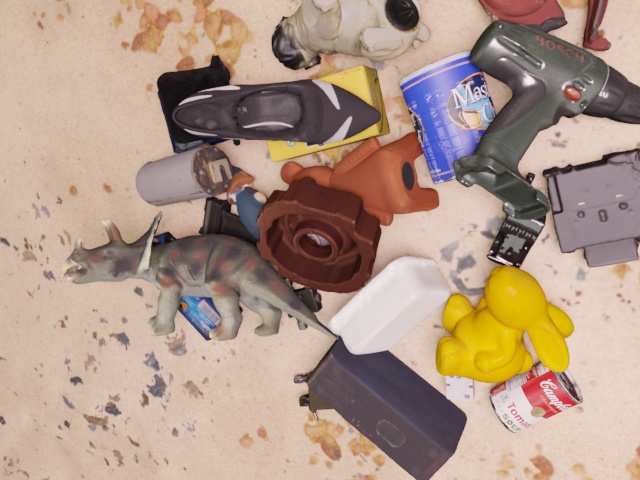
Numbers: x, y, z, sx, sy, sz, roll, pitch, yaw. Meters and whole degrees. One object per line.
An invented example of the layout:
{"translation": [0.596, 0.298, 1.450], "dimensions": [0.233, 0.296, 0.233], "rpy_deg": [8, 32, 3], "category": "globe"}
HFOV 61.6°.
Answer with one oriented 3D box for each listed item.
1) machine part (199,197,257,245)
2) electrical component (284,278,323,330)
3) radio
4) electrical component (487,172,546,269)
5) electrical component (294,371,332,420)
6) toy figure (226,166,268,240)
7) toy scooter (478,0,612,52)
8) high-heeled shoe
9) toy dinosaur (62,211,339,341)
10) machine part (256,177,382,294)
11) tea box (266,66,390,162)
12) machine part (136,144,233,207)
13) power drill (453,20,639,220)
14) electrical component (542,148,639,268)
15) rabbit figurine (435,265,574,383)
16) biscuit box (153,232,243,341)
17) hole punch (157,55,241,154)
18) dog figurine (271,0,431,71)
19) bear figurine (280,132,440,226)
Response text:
{"translation": [-0.136, -0.019, 0.884], "dimensions": [0.139, 0.039, 0.084], "rpy_deg": [24, 106, 18], "category": "machine part"}
{"translation": [-0.027, 0.100, 0.875], "dimensions": [0.063, 0.021, 0.094], "rpy_deg": [-15, 96, 24], "category": "electrical component"}
{"translation": [0.099, 0.236, 0.795], "dimensions": [0.230, 0.131, 0.073], "rpy_deg": [37, 112, 10], "category": "radio"}
{"translation": [0.264, -0.024, 0.697], "dimensions": [0.048, 0.075, 0.119], "rpy_deg": [28, 109, 15], "category": "electrical component"}
{"translation": [0.010, 0.255, 0.888], "dimensions": [0.102, 0.045, 0.078], "rpy_deg": [-17, 67, 23], "category": "electrical component"}
{"translation": [-0.117, -0.065, 0.843], "dimensions": [0.064, 0.057, 0.155], "rpy_deg": [-43, 63, 13], "category": "toy figure"}
{"translation": [0.279, -0.279, 0.628], "dimensions": [0.184, 0.075, 0.135], "rpy_deg": [-7, 101, 19], "category": "toy scooter"}
{"translation": [-0.059, -0.161, 0.681], "dimensions": [0.249, 0.145, 0.086], "rpy_deg": [4, 104, 24], "category": "high-heeled shoe"}
{"translation": [-0.170, 0.052, 0.831], "dimensions": [0.405, 0.131, 0.192], "rpy_deg": [2, 92, 4], "category": "toy dinosaur"}
{"translation": [-0.002, -0.002, 0.731], "dimensions": [0.180, 0.056, 0.179], "rpy_deg": [14, 138, 13], "category": "machine part"}
{"translation": [0.004, -0.177, 0.769], "dimensions": [0.170, 0.068, 0.098], "rpy_deg": [-12, 97, 24], "category": "tea box"}
{"translation": [-0.217, -0.099, 0.848], "dimensions": [0.243, 0.079, 0.079], "rpy_deg": [-5, 102, 45], "category": "machine part"}
{"translation": [0.258, -0.129, 0.607], "dimensions": [0.232, 0.086, 0.207], "rpy_deg": [30, 85, -7], "category": "power drill"}
{"translation": [0.349, -0.036, 0.666], "dimensions": [0.115, 0.058, 0.134], "rpy_deg": [-14, 96, 27], "category": "electrical component"}
{"translation": [0.239, 0.111, 0.688], "dimensions": [0.163, 0.122, 0.173], "rpy_deg": [22, 132, 17], "category": "rabbit figurine"}
{"translation": [-0.229, 0.078, 0.932], "dimensions": [0.203, 0.063, 0.059], "rpy_deg": [45, 114, 6], "category": "biscuit box"}
{"translation": [-0.190, -0.200, 0.836], "dimensions": [0.092, 0.116, 0.142], "rpy_deg": [-16, 89, 68], "category": "hole punch"}
{"translation": [0.033, -0.271, 0.718], "dimensions": [0.172, 0.190, 0.121], "rpy_deg": [35, 72, -11], "category": "dog figurine"}
{"translation": [0.050, -0.075, 0.761], "dimensions": [0.196, 0.132, 0.120], "rpy_deg": [-8, 99, 39], "category": "bear figurine"}
